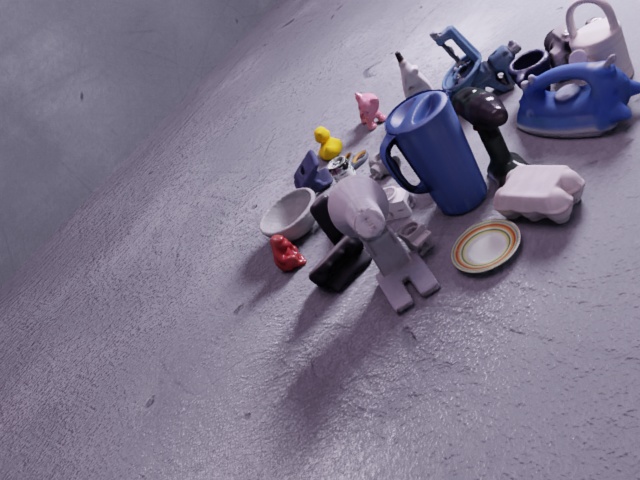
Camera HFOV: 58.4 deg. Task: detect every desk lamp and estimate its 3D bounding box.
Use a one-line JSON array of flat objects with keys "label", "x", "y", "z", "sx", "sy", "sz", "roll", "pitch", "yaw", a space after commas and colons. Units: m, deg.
[{"label": "desk lamp", "x": 0.112, "y": -0.006, "z": 1.083, "sx": 0.118, "sy": 0.214, "sz": 0.203, "roll": -35, "pitch": 31, "yaw": 5}]

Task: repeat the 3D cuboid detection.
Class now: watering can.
[{"label": "watering can", "x": 0.563, "y": -0.404, "z": 1.168, "sx": 0.100, "sy": 0.194, "sz": 0.173, "roll": -14, "pitch": 39, "yaw": 34}]

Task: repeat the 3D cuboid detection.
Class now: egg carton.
[{"label": "egg carton", "x": 0.395, "y": -0.084, "z": 1.039, "sx": 0.149, "sy": 0.070, "sz": 0.107, "roll": 8, "pitch": 53, "yaw": 50}]

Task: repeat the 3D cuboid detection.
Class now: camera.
[{"label": "camera", "x": 0.579, "y": -0.457, "z": 1.312, "sx": 0.143, "sy": 0.101, "sz": 0.136, "roll": -29, "pitch": 32, "yaw": 14}]

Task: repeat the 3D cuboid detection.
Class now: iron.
[{"label": "iron", "x": 0.489, "y": -0.291, "z": 1.147, "sx": 0.257, "sy": 0.142, "sz": 0.119, "roll": 4, "pitch": 50, "yaw": 48}]

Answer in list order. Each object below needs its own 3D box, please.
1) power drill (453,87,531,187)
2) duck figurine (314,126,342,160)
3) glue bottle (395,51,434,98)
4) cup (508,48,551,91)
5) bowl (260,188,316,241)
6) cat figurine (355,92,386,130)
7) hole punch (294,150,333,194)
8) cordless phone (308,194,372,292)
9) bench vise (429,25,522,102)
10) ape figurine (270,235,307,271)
[{"label": "power drill", "x": 0.340, "y": -0.208, "z": 1.123, "sx": 0.075, "sy": 0.209, "sz": 0.229, "roll": -33, "pitch": 32, "yaw": 8}, {"label": "duck figurine", "x": 0.015, "y": -0.289, "z": 1.674, "sx": 0.077, "sy": 0.086, "sz": 0.104, "roll": -30, "pitch": 32, "yaw": 13}, {"label": "glue bottle", "x": 0.248, "y": -0.437, "z": 1.549, "sx": 0.078, "sy": 0.173, "sz": 0.037, "roll": -24, "pitch": 34, "yaw": 21}, {"label": "cup", "x": 0.478, "y": -0.360, "z": 1.291, "sx": 0.091, "sy": 0.095, "sz": 0.118, "roll": -2, "pitch": 46, "yaw": 44}, {"label": "bowl", "x": -0.066, "y": -0.051, "z": 1.455, "sx": 0.167, "sy": 0.075, "sz": 0.167, "roll": -26, "pitch": 33, "yaw": 19}, {"label": "cat figurine", "x": 0.136, "y": -0.386, "z": 1.649, "sx": 0.067, "sy": 0.118, "sz": 0.127, "roll": -37, "pitch": 31, "yaw": 1}, {"label": "hole punch", "x": -0.030, "y": -0.180, "z": 1.571, "sx": 0.101, "sy": 0.091, "sz": 0.108, "roll": -34, "pitch": 32, "yaw": 7}, {"label": "cordless phone", "x": 0.011, "y": 0.004, "z": 1.198, "sx": 0.148, "sy": 0.185, "sz": 0.093, "roll": -47, "pitch": 33, "yaw": -15}, {"label": "bench vise", "x": 0.369, "y": -0.446, "z": 1.394, "sx": 0.207, "sy": 0.220, "sz": 0.121, "roll": -34, "pitch": 32, "yaw": 6}, {"label": "ape figurine", "x": -0.084, "y": 0.025, "z": 1.357, "sx": 0.076, "sy": 0.092, "sz": 0.078, "roll": -21, "pitch": 35, "yaw": 25}]
